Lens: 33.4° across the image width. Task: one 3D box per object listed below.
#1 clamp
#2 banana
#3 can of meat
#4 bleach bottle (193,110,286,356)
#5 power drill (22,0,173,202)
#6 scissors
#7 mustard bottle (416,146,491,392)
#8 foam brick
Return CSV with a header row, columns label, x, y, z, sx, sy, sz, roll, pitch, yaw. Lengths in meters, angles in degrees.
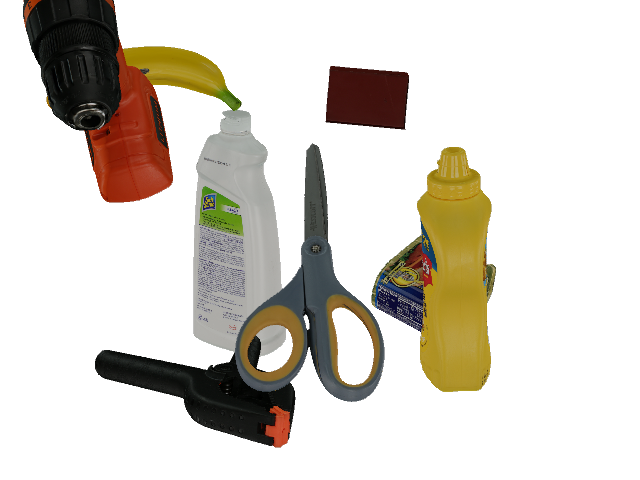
label,x,y,z,sx,sy,sz,roll,pitch,yaw
clamp,-0.077,0.124,0.929,0.164,0.036,0.210,-8,18,-38
banana,-0.172,-0.158,1.032,0.197,0.070,0.037,-5,-39,-29
can of meat,0.112,0.047,1.068,0.084,0.057,0.101,27,44,29
bleach bottle,-0.084,-0.010,1.119,0.103,0.251,0.068,13,23,25
power drill,-0.141,-0.105,0.681,0.057,0.184,0.187,-13,-31,-4
scissors,-0.019,0.018,0.666,0.096,0.202,0.016,-14,-39,-9
mustard bottle,0.107,0.018,0.850,0.058,0.192,0.096,-2,25,3
foam brick,0.045,-0.137,1.024,0.078,0.051,0.053,6,13,2
